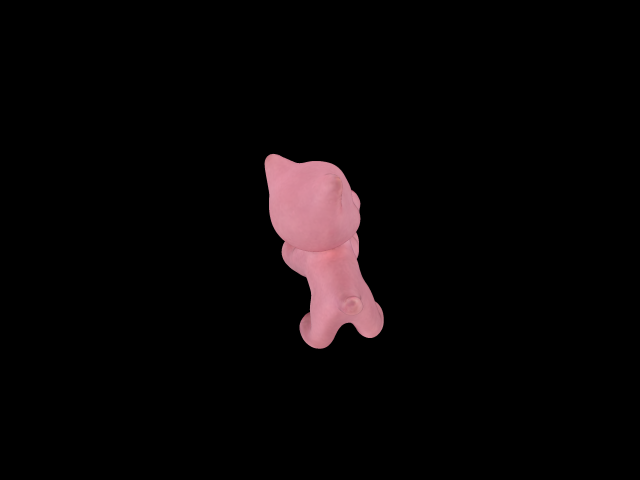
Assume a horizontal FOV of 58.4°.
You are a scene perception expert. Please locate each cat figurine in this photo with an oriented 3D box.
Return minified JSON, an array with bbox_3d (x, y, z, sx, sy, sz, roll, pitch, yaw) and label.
[{"bbox_3d":[0.004,0.001,0.400,0.067,0.118,0.127,-17,68,-7],"label":"cat figurine"}]
